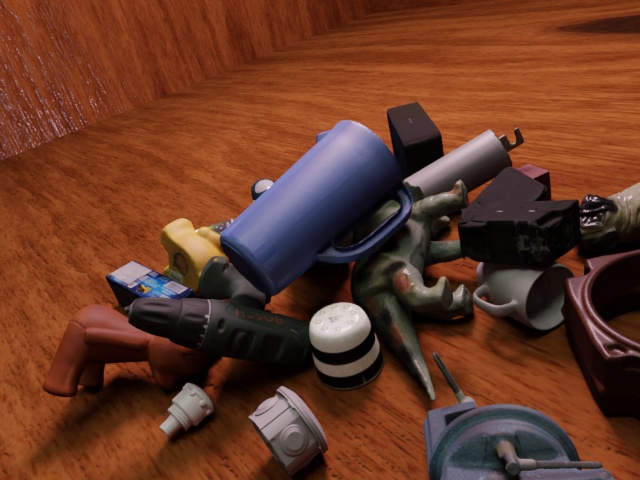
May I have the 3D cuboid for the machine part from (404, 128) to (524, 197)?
[{"bbox_3d":[0.233,-0.111,0.916,0.243,0.079,0.079,-30,27,11],"label":"machine part"}]

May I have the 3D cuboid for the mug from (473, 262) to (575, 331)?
[{"bbox_3d":[0.238,0.062,0.667,0.109,0.080,0.107,-24,21,-16],"label":"mug"}]

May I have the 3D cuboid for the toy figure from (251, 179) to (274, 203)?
[{"bbox_3d":[-0.085,-0.068,0.977,0.064,0.057,0.155,-55,33,6],"label":"toy figure"}]

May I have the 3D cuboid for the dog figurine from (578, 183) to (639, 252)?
[{"bbox_3d":[0.449,-0.019,0.703,0.190,0.121,0.172,-36,36,4],"label":"dog figurine"}]

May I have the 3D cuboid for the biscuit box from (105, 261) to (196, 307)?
[{"bbox_3d":[-0.274,0.093,0.882,0.203,0.062,0.059,16,41,44],"label":"biscuit box"}]

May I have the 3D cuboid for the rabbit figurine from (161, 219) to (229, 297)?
[{"bbox_3d":[-0.160,0.021,0.906,0.163,0.121,0.173,12,20,37],"label":"rabbit figurine"}]

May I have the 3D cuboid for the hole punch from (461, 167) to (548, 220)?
[{"bbox_3d":[0.291,-0.031,0.811,0.116,0.092,0.142,-44,30,10],"label":"hole punch"}]

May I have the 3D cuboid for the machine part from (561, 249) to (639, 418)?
[{"bbox_3d":[0.366,0.088,0.540,0.201,0.087,0.201,-9,31,12],"label":"machine part"}]

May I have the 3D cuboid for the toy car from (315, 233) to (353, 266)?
[{"bbox_3d":[-0.002,-0.003,0.864,0.103,0.161,0.109,29,65,3],"label":"toy car"}]

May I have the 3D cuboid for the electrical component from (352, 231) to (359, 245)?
[{"bbox_3d":[0.050,-0.052,0.916,0.048,0.119,0.075,-22,31,-11],"label":"electrical component"}]

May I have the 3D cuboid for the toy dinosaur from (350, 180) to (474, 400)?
[{"bbox_3d":[0.109,0.038,0.740,0.192,0.131,0.405,-12,30,34],"label":"toy dinosaur"}]

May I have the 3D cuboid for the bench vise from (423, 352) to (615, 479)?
[{"bbox_3d":[0.116,0.199,0.450,0.224,0.128,0.240,-21,7,11],"label":"bench vise"}]

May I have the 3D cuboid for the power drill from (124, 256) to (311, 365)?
[{"bbox_3d":[-0.127,0.086,0.715,0.232,0.086,0.207,17,7,-14],"label":"power drill"}]

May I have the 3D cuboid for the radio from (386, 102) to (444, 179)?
[{"bbox_3d":[0.187,-0.175,1.051,0.073,0.130,0.230,-12,28,6],"label":"radio"}]

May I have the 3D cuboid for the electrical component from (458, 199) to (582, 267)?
[{"bbox_3d":[0.255,-0.015,0.672,0.115,0.058,0.134,5,21,43],"label":"electrical component"}]

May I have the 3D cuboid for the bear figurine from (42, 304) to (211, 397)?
[{"bbox_3d":[-0.240,0.160,0.722,0.196,0.132,0.120,17,-5,0],"label":"bear figurine"}]
